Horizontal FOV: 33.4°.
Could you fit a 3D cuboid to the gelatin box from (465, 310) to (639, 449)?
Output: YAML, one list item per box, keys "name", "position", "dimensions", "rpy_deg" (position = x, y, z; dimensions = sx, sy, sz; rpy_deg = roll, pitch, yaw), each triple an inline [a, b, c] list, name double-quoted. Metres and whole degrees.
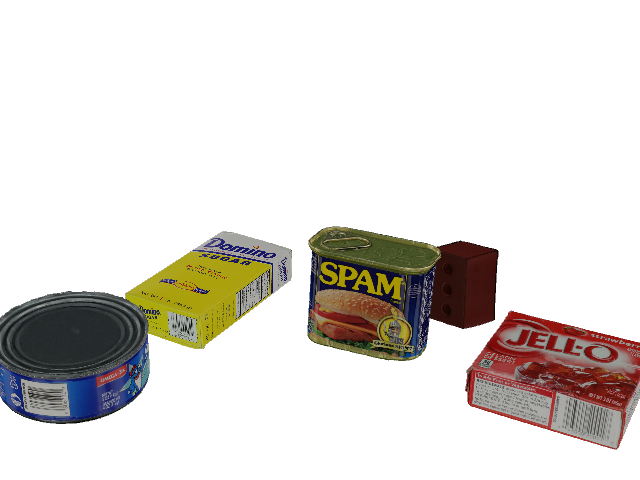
- name: "gelatin box"
  position: [0.137, 0.076, 0.610]
  dimensions: [0.089, 0.030, 0.073]
  rpy_deg: [14, 29, 24]

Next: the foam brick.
- name: "foam brick"
  position: [0.146, 0.045, 1.101]
  dimensions: [0.051, 0.078, 0.053]
  rpy_deg: [-14, 21, -41]

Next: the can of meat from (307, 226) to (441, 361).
- name: "can of meat"
  position: [0.040, 0.043, 0.850]
  dimensions: [0.102, 0.084, 0.057]
  rpy_deg: [12, 23, 19]

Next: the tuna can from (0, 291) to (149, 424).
- name: "tuna can"
  position: [-0.138, 0.064, 0.592]
  dimensions: [0.086, 0.034, 0.086]
  rpy_deg: [1, 28, -1]

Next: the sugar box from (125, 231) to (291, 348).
- name: "sugar box"
  position: [-0.112, 0.047, 1.112]
  dimensions: [0.093, 0.048, 0.176]
  rpy_deg: [15, 31, 24]
